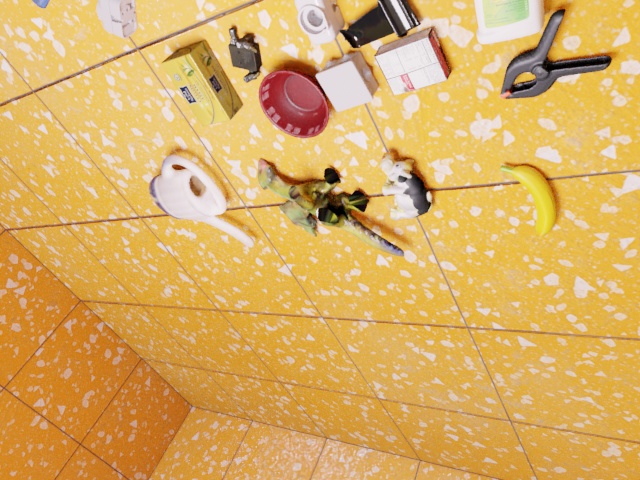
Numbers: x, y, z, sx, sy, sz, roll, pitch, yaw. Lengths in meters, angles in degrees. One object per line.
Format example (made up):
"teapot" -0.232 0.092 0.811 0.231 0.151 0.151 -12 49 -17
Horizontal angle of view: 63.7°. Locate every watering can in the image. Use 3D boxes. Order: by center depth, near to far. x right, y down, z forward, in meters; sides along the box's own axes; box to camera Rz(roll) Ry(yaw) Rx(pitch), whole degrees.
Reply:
"watering can" -0.344 -0.097 1.461 0.223 0.106 0.341 -4 131 38

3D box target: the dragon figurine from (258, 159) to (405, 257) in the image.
"dragon figurine" 0.004 -0.065 1.298 0.408 0.124 0.241 41 159 -11
